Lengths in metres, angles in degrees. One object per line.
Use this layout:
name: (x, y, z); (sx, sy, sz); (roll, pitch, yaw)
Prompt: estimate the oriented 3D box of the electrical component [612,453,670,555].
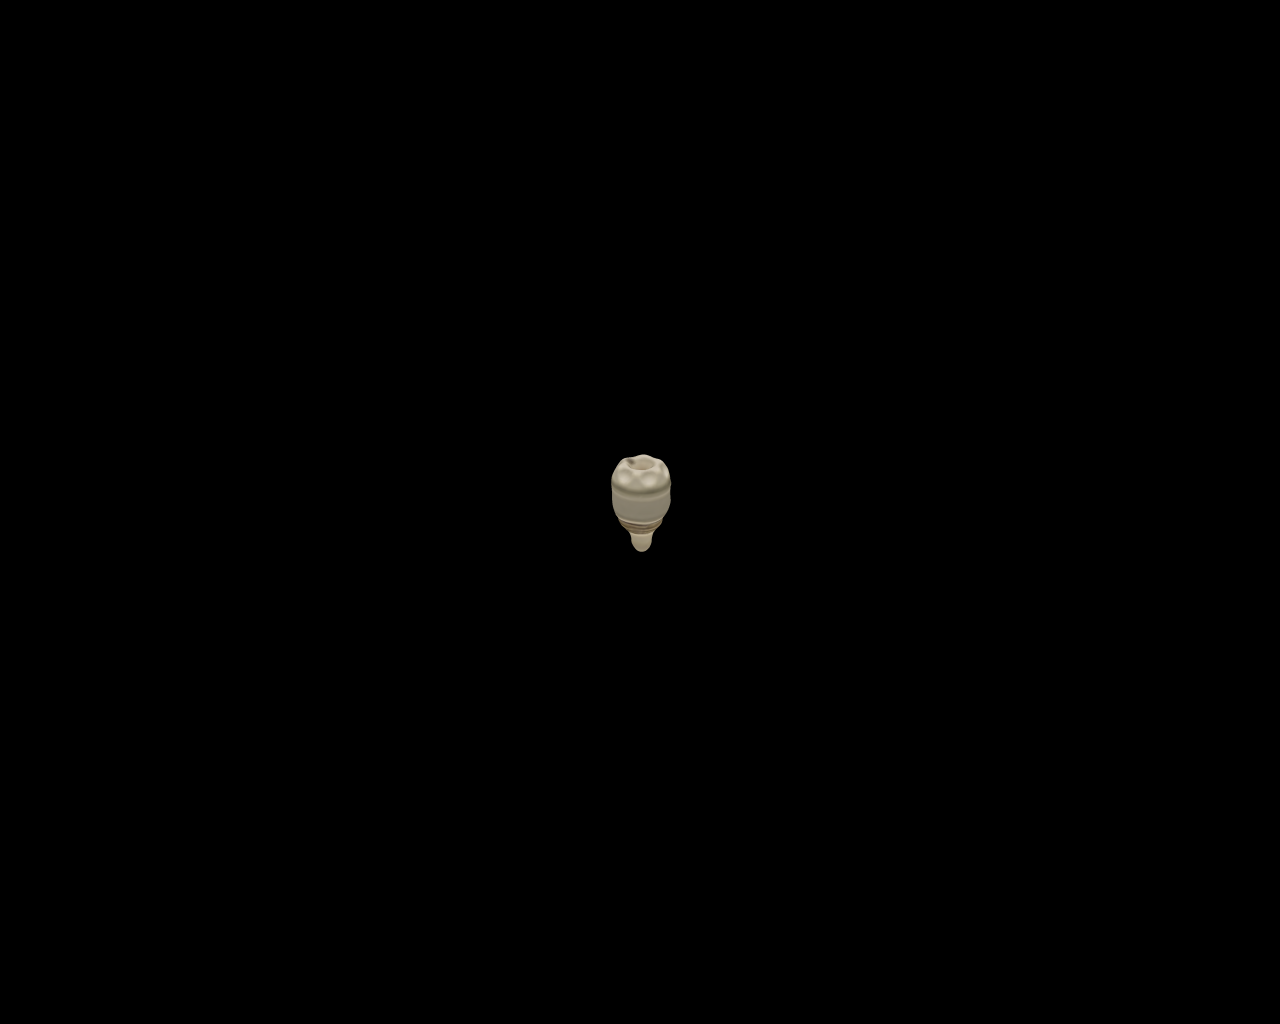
electrical component: (0.001, -0.003, 0.650); (0.035, 0.061, 0.035); (0, 29, 0)
